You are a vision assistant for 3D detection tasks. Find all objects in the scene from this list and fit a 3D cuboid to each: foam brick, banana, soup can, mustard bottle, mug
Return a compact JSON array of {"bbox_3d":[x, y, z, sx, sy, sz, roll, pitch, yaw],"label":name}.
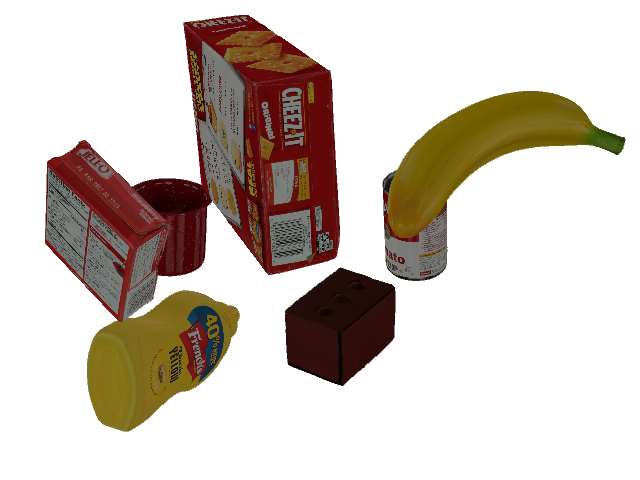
[{"bbox_3d":[0.016,0.065,0.818,0.053,0.051,0.078,17,35,30],"label":"foam brick"},{"bbox_3d":[0.104,-0.057,0.662,0.197,0.037,0.070,-22,45,-31],"label":"banana"},{"bbox_3d":[0.100,-0.017,1.124,0.068,0.102,0.068,-3,34,2],"label":"soup can"},{"bbox_3d":[-0.137,0.100,1.011,0.058,0.096,0.191,10,21,28],"label":"mustard bottle"},{"bbox_3d":[-0.175,-0.018,1.185,0.093,0.081,0.117,-17,34,-36],"label":"mug"}]

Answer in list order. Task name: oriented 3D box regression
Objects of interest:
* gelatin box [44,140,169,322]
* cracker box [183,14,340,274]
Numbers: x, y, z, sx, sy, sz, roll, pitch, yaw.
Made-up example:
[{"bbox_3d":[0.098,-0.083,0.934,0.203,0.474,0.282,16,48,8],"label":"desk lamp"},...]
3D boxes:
[{"bbox_3d":[-0.126,-0.004,0.622,0.030,0.073,0.089,-37,-17,-33],"label":"gelatin box"},{"bbox_3d":[-0.053,-0.091,0.918,0.072,0.164,0.214,-11,27,-17],"label":"cracker box"}]
